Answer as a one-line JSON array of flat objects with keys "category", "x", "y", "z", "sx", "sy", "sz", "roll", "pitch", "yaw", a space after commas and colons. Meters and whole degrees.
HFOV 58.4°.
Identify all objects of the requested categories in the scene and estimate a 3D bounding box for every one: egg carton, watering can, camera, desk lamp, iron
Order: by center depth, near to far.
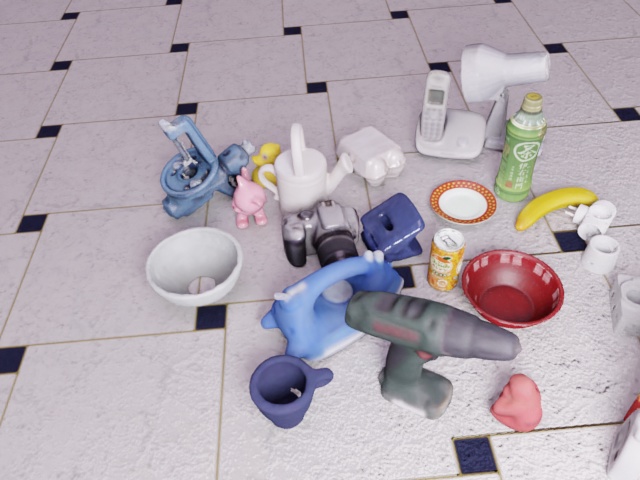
[{"category": "iron", "x": 0.033, "y": 0.080, "z": 0.911, "sx": 0.259, "sy": 0.141, "sz": 0.118, "roll": -27, "pitch": 50, "yaw": -21}, {"category": "camera", "x": 0.009, "y": 0.004, "z": 1.016, "sx": 0.143, "sy": 0.101, "sz": 0.136, "roll": -11, "pitch": 46, "yaw": -6}, {"category": "watering can", "x": -0.028, "y": -0.135, "z": 1.088, "sx": 0.173, "sy": 0.194, "sz": 0.100, "roll": -16, "pitch": 47, "yaw": -12}, {"category": "egg carton", "x": 0.104, "y": -0.180, "z": 1.210, "sx": 0.107, "sy": 0.069, "sz": 0.150, "roll": -29, "pitch": 51, "yaw": -22}, {"category": "desk lamp", "x": 0.393, "y": -0.306, "z": 1.214, "sx": 0.202, "sy": 0.214, "sz": 0.118, "roll": 14, "pitch": 48, "yaw": 17}]

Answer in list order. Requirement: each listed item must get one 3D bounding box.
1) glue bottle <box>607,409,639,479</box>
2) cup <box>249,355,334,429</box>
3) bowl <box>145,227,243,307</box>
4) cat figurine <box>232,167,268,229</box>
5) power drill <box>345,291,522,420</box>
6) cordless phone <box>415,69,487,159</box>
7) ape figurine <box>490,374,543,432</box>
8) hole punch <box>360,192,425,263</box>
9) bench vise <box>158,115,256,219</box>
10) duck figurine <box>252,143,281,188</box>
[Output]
[{"category": "glue bottle", "x": 0.404, "y": 0.238, "z": 0.711, "sx": 0.037, "sy": 0.173, "sz": 0.078, "roll": 22, "pitch": 51, "yaw": 23}, {"category": "cup", "x": -0.037, "y": 0.220, "z": 0.811, "sx": 0.118, "sy": 0.095, "sz": 0.091, "roll": -14, "pitch": 46, "yaw": -9}, {"category": "bowl", "x": -0.211, "y": 0.058, "z": 0.995, "sx": 0.167, "sy": 0.075, "sz": 0.167, "roll": -2, "pitch": 46, "yaw": 2}, {"category": "cat figurine", "x": -0.137, "y": -0.087, "z": 1.101, "sx": 0.067, "sy": 0.118, "sz": 0.127, "roll": -9, "pitch": 46, "yaw": -5}, {"category": "power drill", "x": 0.144, "y": 0.156, "z": 0.783, "sx": 0.229, "sy": 0.209, "sz": 0.076, "roll": 19, "pitch": 50, "yaw": 21}, {"category": "cordless phone", "x": 0.277, "y": -0.263, "z": 1.199, "sx": 0.147, "sy": 0.185, "sz": 0.094, "roll": 7, "pitch": 47, "yaw": 10}, {"category": "ape figurine", "x": 0.276, "y": 0.218, "z": 0.795, "sx": 0.078, "sy": 0.092, "sz": 0.076, "roll": -16, "pitch": 47, "yaw": -12}, {"category": "hole punch", "x": 0.129, "y": -0.019, "z": 1.037, "sx": 0.101, "sy": 0.091, "sz": 0.108, "roll": -16, "pitch": 47, "yaw": -12}, {"category": "bench vise", "x": -0.232, "y": -0.166, "z": 1.113, "sx": 0.121, "sy": 0.220, "sz": 0.208, "roll": 26, "pitch": 53, "yaw": 26}, {"category": "duck figurine", "x": -0.096, "y": -0.165, "z": 1.197, "sx": 0.105, "sy": 0.086, "sz": 0.077, "roll": -16, "pitch": 47, "yaw": -11}]
